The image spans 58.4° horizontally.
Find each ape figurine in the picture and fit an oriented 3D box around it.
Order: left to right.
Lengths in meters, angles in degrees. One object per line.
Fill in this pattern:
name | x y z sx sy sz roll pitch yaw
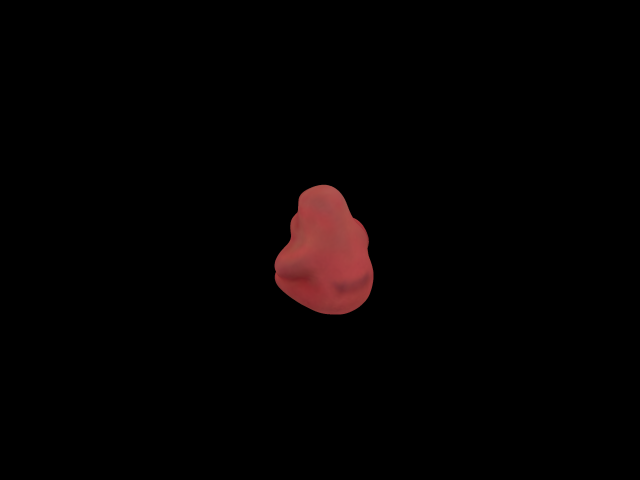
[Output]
ape figurine | 0.004 0.001 0.400 0.078 0.092 0.076 -17 41 -20
